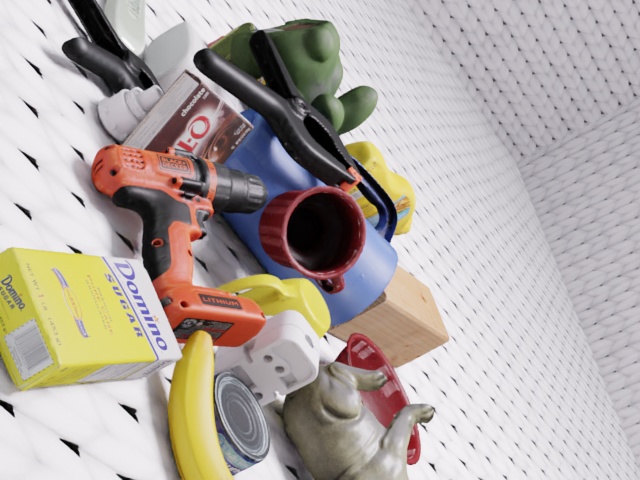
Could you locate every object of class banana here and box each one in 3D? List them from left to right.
[{"bbox_3d":[-0.083,0.168,0.854,0.198,0.069,0.037,62,-27,21],"label":"banana"}]

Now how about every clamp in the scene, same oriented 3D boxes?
[{"bbox_3d":[-0.206,-0.183,1.082,0.171,0.039,0.120,49,26,-50],"label":"clamp"},{"bbox_3d":[-0.032,-0.139,1.128,0.210,0.036,0.164,46,27,-7],"label":"clamp"}]

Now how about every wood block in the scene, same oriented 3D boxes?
[{"bbox_3d":[0.079,0.088,1.384,0.205,0.090,0.091,34,31,-55],"label":"wood block"}]

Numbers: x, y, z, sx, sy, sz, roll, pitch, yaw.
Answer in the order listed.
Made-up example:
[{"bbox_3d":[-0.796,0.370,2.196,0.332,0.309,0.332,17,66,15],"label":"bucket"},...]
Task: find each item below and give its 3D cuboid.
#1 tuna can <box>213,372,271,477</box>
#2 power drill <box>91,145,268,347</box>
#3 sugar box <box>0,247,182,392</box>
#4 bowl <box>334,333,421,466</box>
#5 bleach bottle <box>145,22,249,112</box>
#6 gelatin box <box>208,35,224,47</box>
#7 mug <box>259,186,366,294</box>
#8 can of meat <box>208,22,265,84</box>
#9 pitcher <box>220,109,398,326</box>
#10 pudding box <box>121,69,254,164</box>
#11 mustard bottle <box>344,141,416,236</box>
[{"bbox_3d":[-0.079,0.158,0.923,0.086,0.034,0.086,52,20,-28],"label":"tuna can"},{"bbox_3d":[-0.108,0.003,0.963,0.184,0.057,0.188,8,51,-38],"label":"power drill"},{"bbox_3d":[-0.174,0.058,0.793,0.093,0.048,0.176,65,19,12],"label":"sugar box"},{"bbox_3d":[0.052,0.189,1.209,0.162,0.055,0.162,52,20,-28],"label":"bowl"},{"bbox_3d":[-0.105,-0.132,1.247,0.250,0.068,0.102,51,18,-35],"label":"bleach bottle"},{"bbox_3d":[-0.112,-0.215,1.407,0.089,0.030,0.073,49,20,-35],"label":"gelatin box"},{"bbox_3d":[-0.007,0.001,1.088,0.082,0.093,0.117,8,-54,65],"label":"mug"},{"bbox_3d":[-0.096,-0.210,1.325,0.083,0.102,0.057,44,19,-37],"label":"can of meat"},{"bbox_3d":[-0.025,-0.034,1.192,0.242,0.145,0.149,50,27,-23],"label":"pitcher"},{"bbox_3d":[-0.132,-0.095,1.034,0.039,0.113,0.090,38,0,38],"label":"pudding box"},{"bbox_3d":[0.070,-0.053,1.380,0.191,0.096,0.058,39,27,-50],"label":"mustard bottle"}]
